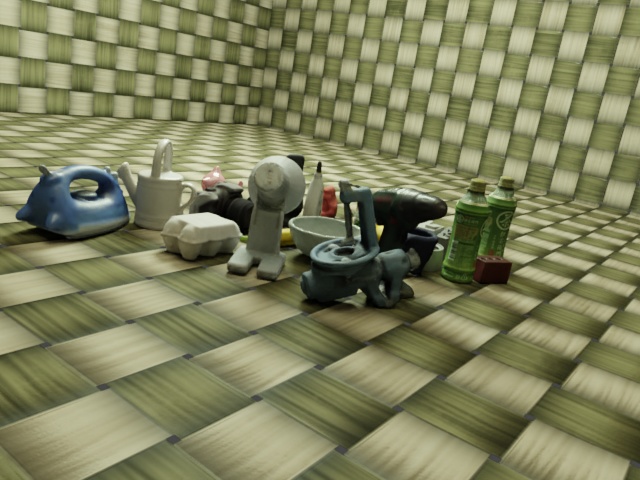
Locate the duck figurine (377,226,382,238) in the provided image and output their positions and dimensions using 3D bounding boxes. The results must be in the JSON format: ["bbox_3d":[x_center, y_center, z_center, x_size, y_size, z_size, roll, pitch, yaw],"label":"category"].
[{"bbox_3d":[0.180,-0.037,1.461,0.104,0.086,0.077,8,16,-4],"label":"duck figurine"}]

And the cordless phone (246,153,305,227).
[{"bbox_3d":[-0.110,-0.131,1.440,0.148,0.185,0.093,0,18,-31],"label":"cordless phone"}]

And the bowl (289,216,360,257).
[{"bbox_3d":[0.011,0.004,1.237,0.167,0.075,0.167,9,16,-2],"label":"bowl"}]

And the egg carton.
[{"bbox_3d":[-0.237,-0.010,1.151,0.107,0.069,0.151,20,19,33],"label":"egg carton"}]

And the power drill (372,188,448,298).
[{"bbox_3d":[0.151,-0.002,1.091,0.076,0.208,0.228,1,17,-26],"label":"power drill"}]

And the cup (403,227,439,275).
[{"bbox_3d":[0.194,0.028,1.220,0.091,0.095,0.118,19,18,32],"label":"cup"}]

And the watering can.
[{"bbox_3d":[-0.360,-0.127,1.264,0.173,0.194,0.100,4,16,-19],"label":"watering can"}]

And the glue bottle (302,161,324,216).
[{"bbox_3d":[-0.012,-0.118,1.472,0.037,0.173,0.078,13,16,12],"label":"glue bottle"}]

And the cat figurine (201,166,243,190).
[{"bbox_3d":[-0.255,-0.130,1.480,0.128,0.118,0.067,-2,19,-34],"label":"cat figurine"}]

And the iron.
[{"bbox_3d":[-0.477,-0.092,1.168,0.118,0.141,0.259,15,17,20],"label":"iron"}]

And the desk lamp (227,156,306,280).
[{"bbox_3d":[-0.099,-0.056,1.127,0.118,0.213,0.203,10,16,1],"label":"desk lamp"}]

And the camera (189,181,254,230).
[{"bbox_3d":[-0.214,-0.078,1.348,0.136,0.101,0.144,20,19,34],"label":"camera"}]

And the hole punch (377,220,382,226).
[{"bbox_3d":[0.160,-0.069,1.556,0.100,0.091,0.109,18,18,29],"label":"hole punch"}]

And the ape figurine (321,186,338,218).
[{"bbox_3d":[0.020,-0.108,1.609,0.076,0.092,0.077,-3,20,-38],"label":"ape figurine"}]

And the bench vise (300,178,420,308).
[{"bbox_3d":[0.075,0.003,1.007,0.208,0.220,0.121,-2,19,-35],"label":"bench vise"}]
